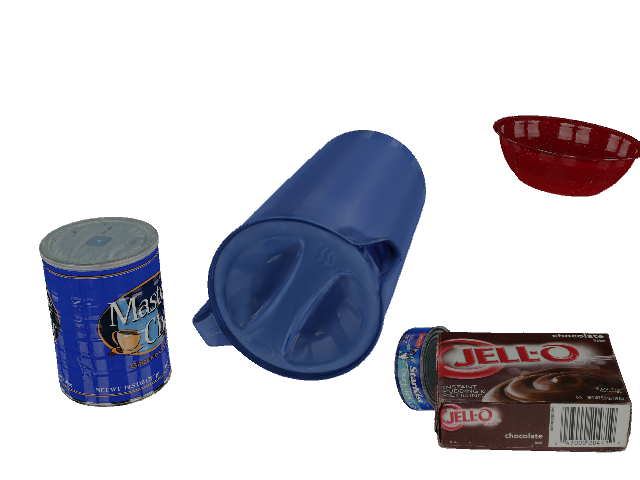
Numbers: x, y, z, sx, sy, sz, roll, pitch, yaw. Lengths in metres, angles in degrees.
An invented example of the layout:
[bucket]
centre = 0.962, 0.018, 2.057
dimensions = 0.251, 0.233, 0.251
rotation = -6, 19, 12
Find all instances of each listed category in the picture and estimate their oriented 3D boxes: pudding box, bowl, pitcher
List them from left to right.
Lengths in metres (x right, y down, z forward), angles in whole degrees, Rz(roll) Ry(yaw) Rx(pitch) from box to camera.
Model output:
[pitcher]
centre = 0.003, 0.001, 0.868
dimensions = 0.149, 0.145, 0.242
rotation = 17, 28, 9
[pudding box]
centre = 0.128, 0.091, 0.659
dimensions = 0.113, 0.039, 0.090
rotation = 2, 23, 5
[bowl]
centre = 0.262, -0.088, 1.150
dimensions = 0.162, 0.055, 0.162
rotation = 6, 22, -2

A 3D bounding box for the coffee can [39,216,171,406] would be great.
[coffee can]
centre = -0.191, 0.062, 0.957
dimensions = 0.103, 0.140, 0.103
rotation = -2, 24, 1

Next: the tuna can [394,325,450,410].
[tuna can]
centre = 0.109, 0.130, 1.082
dimensions = 0.034, 0.086, 0.086
rotation = -5, -3, 33
